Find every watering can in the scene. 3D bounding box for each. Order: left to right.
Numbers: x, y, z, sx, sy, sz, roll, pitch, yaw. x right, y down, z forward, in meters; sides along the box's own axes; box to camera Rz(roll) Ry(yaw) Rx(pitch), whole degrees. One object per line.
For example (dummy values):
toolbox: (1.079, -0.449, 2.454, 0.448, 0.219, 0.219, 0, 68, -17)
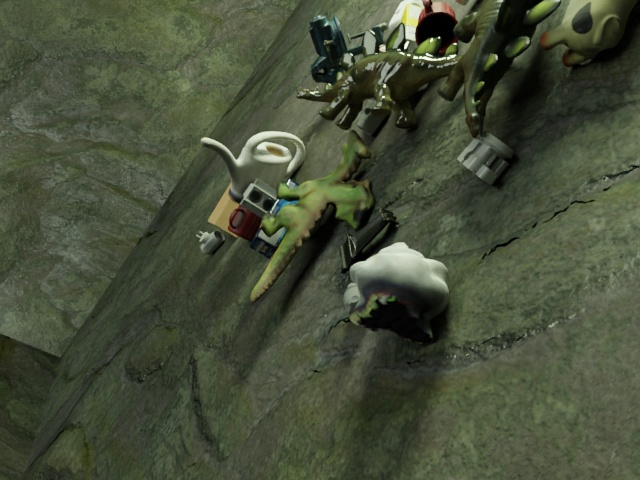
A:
watering can: (-0.187, -0.190, 1.366, 0.105, 0.349, 0.220, 46, 127, 31)

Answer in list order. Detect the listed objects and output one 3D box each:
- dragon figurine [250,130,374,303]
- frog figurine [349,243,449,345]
dragon figurine: (0.003, -0.054, 1.067, 0.241, 0.121, 0.418, -11, 51, 47)
frog figurine: (0.114, 0.048, 0.726, 0.137, 0.120, 0.163, -2, 41, 22)
